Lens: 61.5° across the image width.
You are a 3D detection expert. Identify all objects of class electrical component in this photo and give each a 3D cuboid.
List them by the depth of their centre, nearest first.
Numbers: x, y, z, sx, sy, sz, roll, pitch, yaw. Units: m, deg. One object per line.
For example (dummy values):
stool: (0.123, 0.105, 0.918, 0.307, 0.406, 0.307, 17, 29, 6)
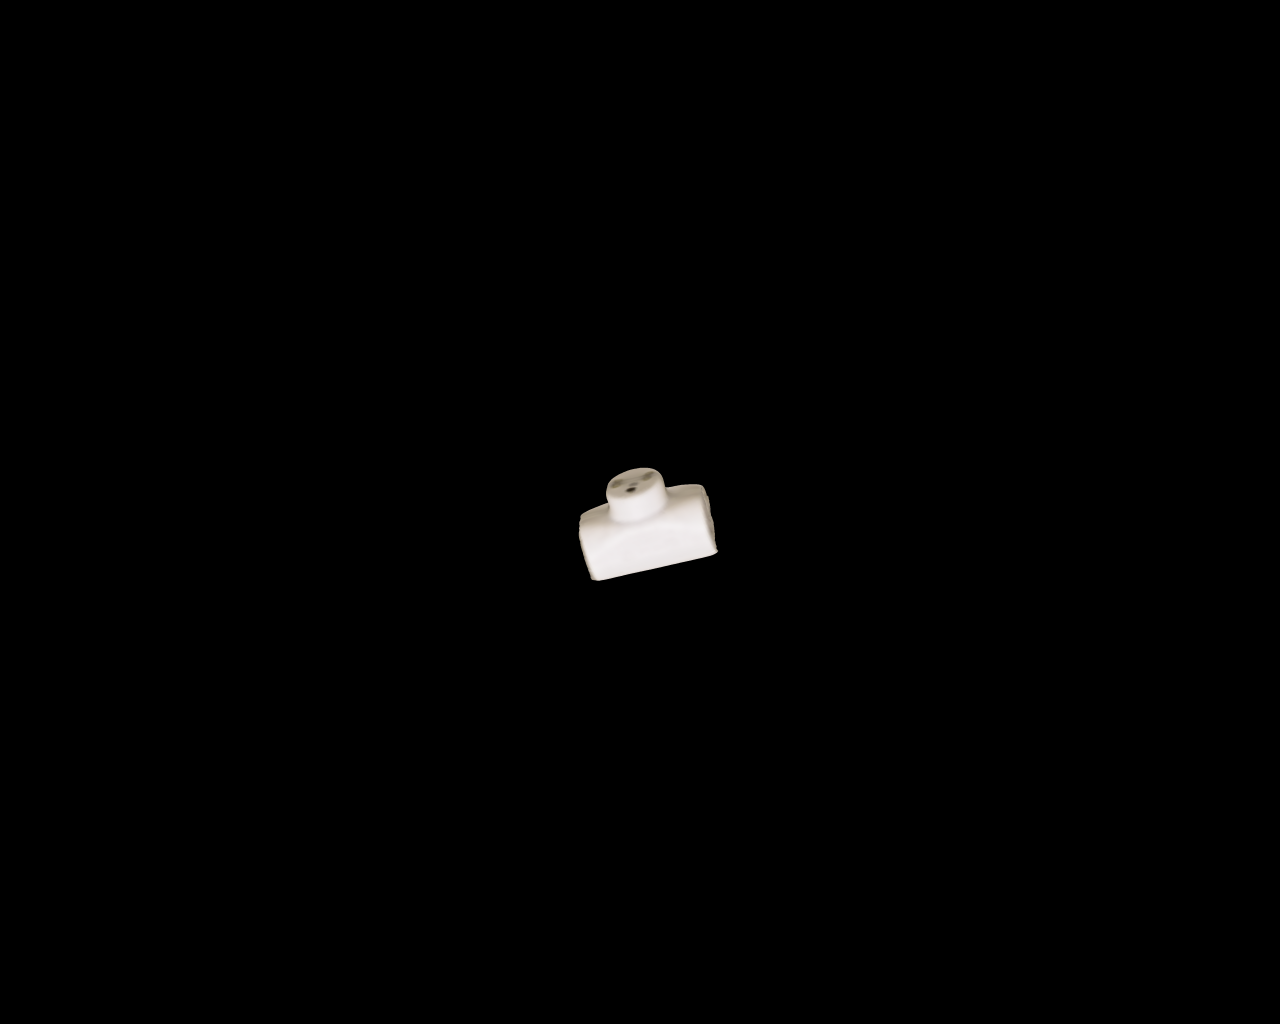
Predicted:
electrical component: (0.001, -0.003, 0.650, 0.077, 0.079, 0.044, -14, 26, 7)
